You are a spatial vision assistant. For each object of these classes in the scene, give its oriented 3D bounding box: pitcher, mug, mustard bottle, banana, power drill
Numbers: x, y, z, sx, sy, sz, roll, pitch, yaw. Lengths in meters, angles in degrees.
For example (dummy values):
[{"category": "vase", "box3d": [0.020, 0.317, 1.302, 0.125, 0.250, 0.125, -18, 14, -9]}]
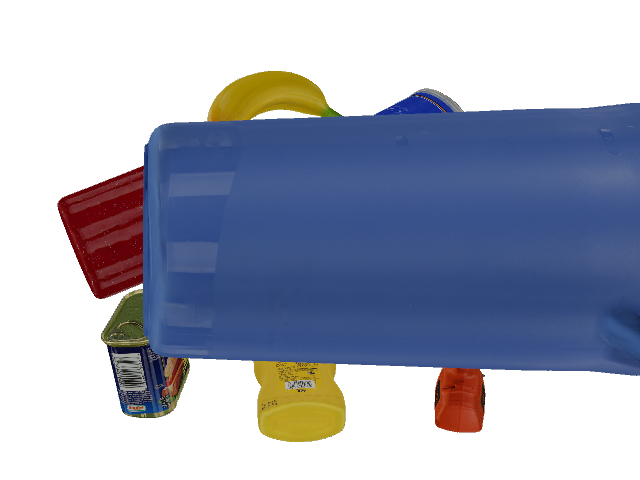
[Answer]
[{"category": "pitcher", "box3d": [0.038, -0.006, 0.515, 0.242, 0.145, 0.149, 0, -7, -8]}, {"category": "mug", "box3d": [-0.150, -0.010, 0.812, 0.081, 0.093, 0.117, -23, 21, -14]}, {"category": "mustard bottle", "box3d": [-0.029, 0.151, 1.233, 0.096, 0.058, 0.191, -3, 30, -5]}, {"category": "banana", "box3d": [-0.050, -0.129, 1.003, 0.070, 0.037, 0.197, 42, 33, 22]}, {"category": "power drill", "box3d": [0.158, 0.110, 1.154, 0.057, 0.188, 0.184, 7, 25, 8]}]

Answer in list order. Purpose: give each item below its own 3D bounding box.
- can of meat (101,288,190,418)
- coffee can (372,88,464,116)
[{"category": "can of meat", "box3d": [-0.159, 0.105, 0.996, 0.057, 0.084, 0.102, -3, 25, 8]}, {"category": "coffee can", "box3d": [0.046, -0.044, 0.831, 0.140, 0.103, 0.103, -29, 11, -21]}]
